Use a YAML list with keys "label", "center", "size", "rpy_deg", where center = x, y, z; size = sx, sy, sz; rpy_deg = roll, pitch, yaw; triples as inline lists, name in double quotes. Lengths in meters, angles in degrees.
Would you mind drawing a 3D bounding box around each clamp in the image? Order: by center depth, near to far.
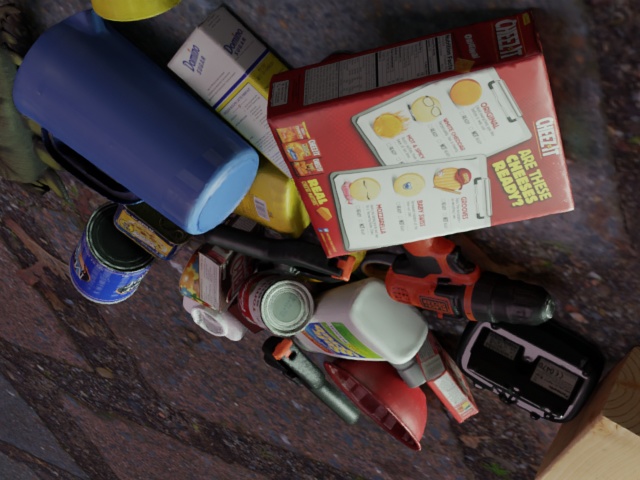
- label: "clamp"
  center: [-0.043, 0.015, 1.158]
  size: [0.172, 0.039, 0.120]
  rpy_deg: [2, 166, 44]
- label: "clamp"
  center: [-0.020, 0.177, 1.407]
  size: [0.165, 0.036, 0.210]
  rpy_deg: [34, 168, 15]

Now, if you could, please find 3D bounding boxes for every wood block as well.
- label: "wood block"
  center: [0.309, 0.206, 1.106]
  size: [0.091, 0.090, 0.206]
  rpy_deg: [31, 150, 9]

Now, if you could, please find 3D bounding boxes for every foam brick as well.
- label: "foam brick"
  center: [-0.074, 0.079, 1.368]
  size: [0.051, 0.053, 0.078]
  rpy_deg: [42, 151, -10]

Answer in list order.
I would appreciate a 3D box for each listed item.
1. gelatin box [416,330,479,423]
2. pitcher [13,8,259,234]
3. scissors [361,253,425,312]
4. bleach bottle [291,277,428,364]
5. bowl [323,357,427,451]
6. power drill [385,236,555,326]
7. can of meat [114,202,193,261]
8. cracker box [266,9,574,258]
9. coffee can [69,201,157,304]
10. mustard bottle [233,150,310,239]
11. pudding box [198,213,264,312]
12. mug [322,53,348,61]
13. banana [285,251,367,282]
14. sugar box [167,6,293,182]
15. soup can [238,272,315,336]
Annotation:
- label: "gelatin box"
  center: [0.143, 0.155, 1.223]
  size: [0.073, 0.030, 0.089]
  rpy_deg: [52, -170, -25]
- label: "pitcher"
  center: [-0.188, -0.109, 1.099]
  size: [0.243, 0.145, 0.149]
  rpy_deg: [39, 171, 12]
- label: "scissors"
  center: [0.135, 0.059, 1.154]
  size: [0.202, 0.016, 0.096]
  rpy_deg: [15, 146, 34]
- label: "bleach bottle"
  center: [0.027, 0.105, 1.276]
  size: [0.102, 0.068, 0.251]
  rpy_deg: [42, 158, -11]
- label: "bowl"
  center: [0.080, 0.190, 1.336]
  size: [0.162, 0.055, 0.162]
  rpy_deg: [41, 167, 11]
- label: "power drill"
  center: [0.126, 0.004, 1.030]
  size: [0.185, 0.057, 0.187]
  rpy_deg: [8, 135, 36]
- label: "can of meat"
  center: [-0.210, -0.026, 1.358]
  size: [0.102, 0.057, 0.084]
  rpy_deg: [38, 152, -4]
- label: "cracker box"
  center: [0.083, -0.080, 0.862]
  size: [0.214, 0.072, 0.164]
  rpy_deg: [-12, 134, 13]
- label: "coffee can"
  center: [-0.278, 0.018, 1.446]
  size: [0.103, 0.102, 0.140]
  rpy_deg: [39, 151, -4]
- label: "mustard bottle"
  center: [-0.100, -0.071, 1.173]
  size: [0.192, 0.058, 0.096]
  rpy_deg: [22, 148, 24]
- label: "pudding box"
  center: [-0.107, 0.022, 1.282]
  size: [0.039, 0.090, 0.113]
  rpy_deg: [29, 150, 15]
- label: "mug"
  center: [0.020, -0.106, 0.971]
  size: [0.093, 0.081, 0.117]
  rpy_deg: [5, 138, 42]
- label: "banana"
  center: [0.004, 0.016, 1.216]
  size: [0.069, 0.037, 0.198]
  rpy_deg: [57, 148, -1]
- label: "sugar box"
  center: [-0.060, -0.140, 1.046]
  size: [0.176, 0.048, 0.093]
  rpy_deg: [45, 150, -9]
- label: "soup can"
  center: [-0.053, 0.075, 1.263]
  size: [0.068, 0.068, 0.102]
  rpy_deg: [45, 169, -16]
